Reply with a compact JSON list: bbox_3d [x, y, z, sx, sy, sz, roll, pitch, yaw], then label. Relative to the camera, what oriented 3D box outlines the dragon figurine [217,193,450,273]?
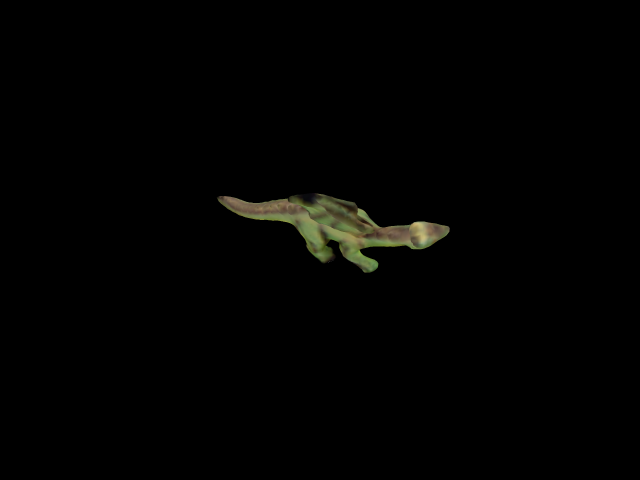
[{"bbox_3d":[0.003,-0.043,0.850,0.410,0.124,0.240,13,-13,3],"label":"dragon figurine"}]
